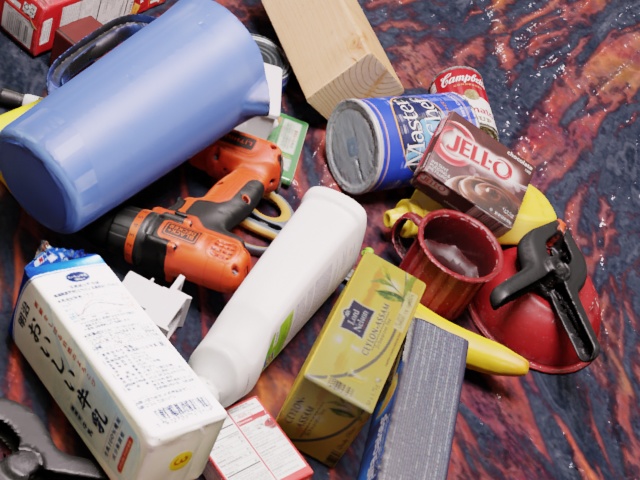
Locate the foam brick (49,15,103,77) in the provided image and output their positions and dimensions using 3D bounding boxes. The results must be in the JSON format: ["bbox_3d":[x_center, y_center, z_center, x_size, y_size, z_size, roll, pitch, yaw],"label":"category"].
[{"bbox_3d":[-0.239,-0.190,1.132,0.078,0.053,0.051,39,45,10],"label":"foam brick"}]

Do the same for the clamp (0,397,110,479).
[{"bbox_3d":[-0.217,0.176,0.811,0.210,0.036,0.164,40,37,17],"label":"clamp"}]

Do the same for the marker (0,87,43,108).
[{"bbox_3d":[-0.270,-0.133,1.088,0.121,0.020,0.020,14,45,-13],"label":"marker"}]

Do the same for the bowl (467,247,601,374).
[{"bbox_3d":[0.235,0.059,1.121,0.162,0.055,0.162,13,46,-14],"label":"bowl"}]

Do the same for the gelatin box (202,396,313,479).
[{"bbox_3d":[-0.061,0.180,0.886,0.073,0.030,0.089,-20,58,-37],"label":"gelatin box"}]

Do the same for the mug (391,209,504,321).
[{"bbox_3d":[0.117,0.022,1.079,0.117,0.082,0.093,43,46,15],"label":"mug"}]

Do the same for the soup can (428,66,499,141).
[{"bbox_3d":[0.171,-0.149,1.276,0.068,0.069,0.102,8,48,-18],"label":"soup can"}]

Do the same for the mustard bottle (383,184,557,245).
[{"bbox_3d":[0.154,-0.027,1.157,0.191,0.058,0.096,-4,34,-27],"label":"mustard bottle"}]

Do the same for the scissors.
[{"bbox_3d":[-0.007,0.001,1.088,0.201,0.016,0.096,18,46,-9],"label":"scissors"}]

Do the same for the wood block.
[{"bbox_3d":[0.008,-0.240,1.245,0.090,0.091,0.206,36,25,-52],"label":"wood block"}]

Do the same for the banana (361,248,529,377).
[{"bbox_3d":[0.107,0.082,1.032,0.197,0.070,0.037,34,68,-5],"label":"banana"}]

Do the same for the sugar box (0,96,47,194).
[{"bbox_3d":[-0.233,-0.102,1.040,0.175,0.048,0.093,-34,79,-34],"label":"sugar box"}]

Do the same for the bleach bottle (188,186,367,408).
[{"bbox_3d":[-0.045,0.059,0.939,0.068,0.103,0.250,25,43,14],"label":"bleach bottle"}]

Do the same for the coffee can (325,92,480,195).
[{"bbox_3d":[0.091,-0.108,1.174,0.140,0.103,0.103,-9,54,-32],"label":"coffee can"}]

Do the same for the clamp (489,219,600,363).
[{"bbox_3d":[0.237,0.046,1.066,0.120,0.039,0.171,40,42,-5],"label":"clamp"}]

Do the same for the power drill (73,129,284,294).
[{"bbox_3d":[-0.129,-0.039,1.028,0.184,0.057,0.187,21,46,9],"label":"power drill"}]

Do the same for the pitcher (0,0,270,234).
[{"bbox_3d":[-0.179,-0.118,0.978,0.242,0.149,0.145,-41,112,-34],"label":"pitcher"}]

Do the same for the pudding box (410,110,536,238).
[{"bbox_3d":[0.159,-0.067,1.105,0.113,0.039,0.090,34,57,-10],"label":"pudding box"}]

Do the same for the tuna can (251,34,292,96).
[{"bbox_3d":[-0.075,-0.199,1.230,0.086,0.034,0.086,13,45,-13],"label":"tuna can"}]

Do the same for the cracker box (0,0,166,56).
[{"bbox_3d":[-0.294,-0.311,1.204,0.164,0.072,0.213,40,45,13],"label":"cracker box"}]
